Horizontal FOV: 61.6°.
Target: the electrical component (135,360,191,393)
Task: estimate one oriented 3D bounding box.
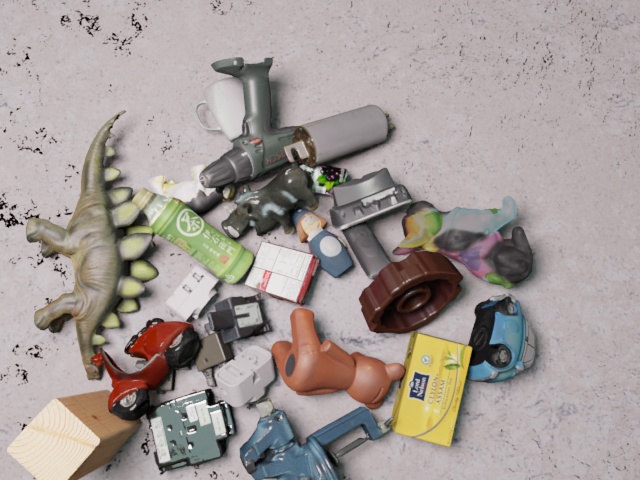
[{"bbox_3d":[-0.272,0.232,0.926,0.094,0.021,0.063,1,78,-3],"label":"electrical component"}]

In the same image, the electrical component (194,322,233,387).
[{"bbox_3d":[-0.178,0.192,0.931,0.078,0.045,0.102,-32,77,19],"label":"electrical component"}]

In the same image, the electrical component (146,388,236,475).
[{"bbox_3d":[-0.211,0.313,0.894,0.134,0.058,0.115,-14,81,-6],"label":"electrical component"}]

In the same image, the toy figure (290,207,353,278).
[{"bbox_3d":[-0.001,-0.003,0.976,0.154,0.058,0.064,52,42,9],"label":"toy figure"}]

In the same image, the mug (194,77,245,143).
[{"bbox_3d":[-0.174,-0.235,1.005,0.109,0.081,0.107,-22,87,-11],"label":"mug"}]

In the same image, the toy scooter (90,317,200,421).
[{"bbox_3d":[-0.296,0.192,0.881,0.135,0.075,0.184,24,55,23],"label":"toy scooter"}]

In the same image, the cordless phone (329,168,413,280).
[{"bbox_3d":[0.106,-0.024,0.935,0.147,0.088,0.184,-21,53,-7],"label":"cordless phone"}]

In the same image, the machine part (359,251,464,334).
[{"bbox_3d":[0.151,0.089,0.903,0.179,0.179,0.056,-22,55,-7],"label":"machine part"}]

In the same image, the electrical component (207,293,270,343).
[{"bbox_3d":[-0.146,0.135,0.909,0.119,0.048,0.075,-9,77,-47],"label":"electrical component"}]

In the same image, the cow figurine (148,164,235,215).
[{"bbox_3d":[-0.215,-0.084,0.975,0.167,0.068,0.098,-15,84,-3],"label":"cow figurine"}]

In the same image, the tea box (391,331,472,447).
[{"bbox_3d":[0.187,0.249,0.914,0.098,0.068,0.169,13,85,1],"label":"tea box"}]

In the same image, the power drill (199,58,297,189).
[{"bbox_3d":[-0.127,-0.208,0.934,0.232,0.086,0.207,-20,100,-41],"label":"power drill"}]

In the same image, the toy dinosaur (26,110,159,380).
[{"bbox_3d":[-0.389,0.006,0.933,0.199,0.105,0.471,-5,87,-12],"label":"toy dinosaur"}]

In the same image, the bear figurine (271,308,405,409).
[{"bbox_3d":[0.032,0.208,0.913,0.196,0.120,0.132,12,32,-26],"label":"bear figurine"}]

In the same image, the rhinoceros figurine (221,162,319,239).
[{"bbox_3d":[-0.091,-0.060,0.945,0.190,0.112,0.073,-34,51,25],"label":"rhinoceros figurine"}]

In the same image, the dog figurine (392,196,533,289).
[{"bbox_3d":[0.245,0.011,0.962,0.219,0.108,0.191,-14,82,-2],"label":"dog figurine"}]

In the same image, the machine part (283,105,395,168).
[{"bbox_3d":[0.038,-0.192,0.981,0.243,0.079,0.079,-23,79,-28],"label":"machine part"}]

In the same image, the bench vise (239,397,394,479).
[{"bbox_3d":[-0.001,0.334,0.869,0.241,0.128,0.223,-23,75,-19],"label":"bench vise"}]

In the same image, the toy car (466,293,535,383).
[{"bbox_3d":[0.319,0.179,0.934,0.103,0.109,0.161,26,68,-12],"label":"toy car"}]
